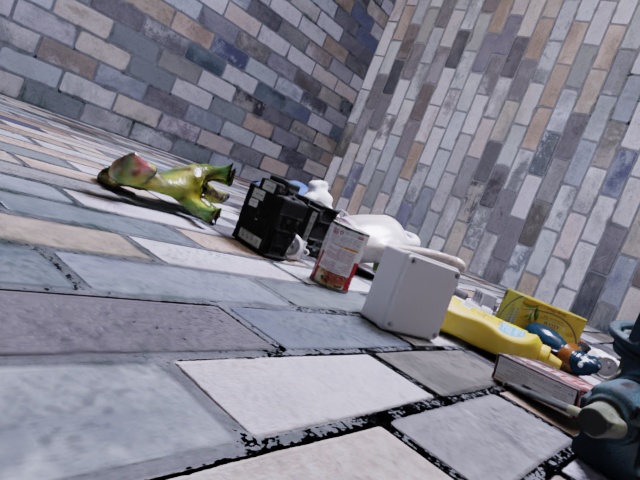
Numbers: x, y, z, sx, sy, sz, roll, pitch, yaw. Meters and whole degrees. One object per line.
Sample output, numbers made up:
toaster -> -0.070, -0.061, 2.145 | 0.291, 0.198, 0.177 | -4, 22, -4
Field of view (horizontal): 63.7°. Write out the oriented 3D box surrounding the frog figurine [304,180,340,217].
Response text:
frog figurine -> 0.004, -0.066, 1.309 | 0.124, 0.159, 0.136 | 27, 6, 41

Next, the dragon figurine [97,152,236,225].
dragon figurine -> -0.293, -0.111, 0.986 | 0.242, 0.122, 0.410 | 13, -2, -9

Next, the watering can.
watering can -> 0.132, 0.007, 1.130 | 0.225, 0.103, 0.351 | -3, 17, -28
